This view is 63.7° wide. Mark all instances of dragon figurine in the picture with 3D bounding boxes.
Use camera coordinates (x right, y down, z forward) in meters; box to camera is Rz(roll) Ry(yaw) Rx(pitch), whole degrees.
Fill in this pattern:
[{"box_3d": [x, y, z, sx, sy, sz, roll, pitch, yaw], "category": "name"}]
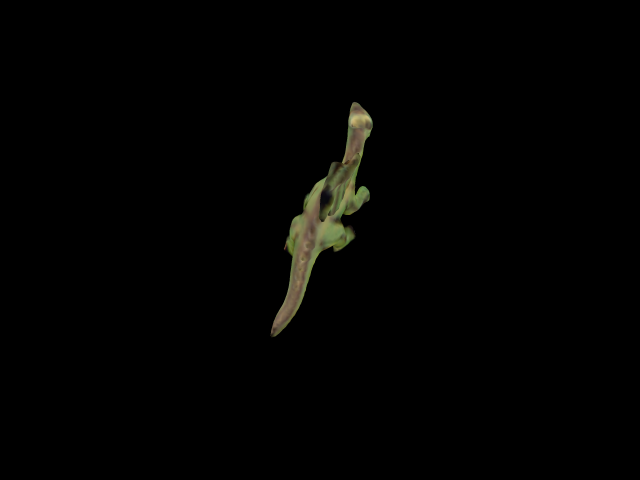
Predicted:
[{"box_3d": [0.003, -0.043, 0.850, 0.122, 0.416, 0.239, 19, -19, 6], "category": "dragon figurine"}]
